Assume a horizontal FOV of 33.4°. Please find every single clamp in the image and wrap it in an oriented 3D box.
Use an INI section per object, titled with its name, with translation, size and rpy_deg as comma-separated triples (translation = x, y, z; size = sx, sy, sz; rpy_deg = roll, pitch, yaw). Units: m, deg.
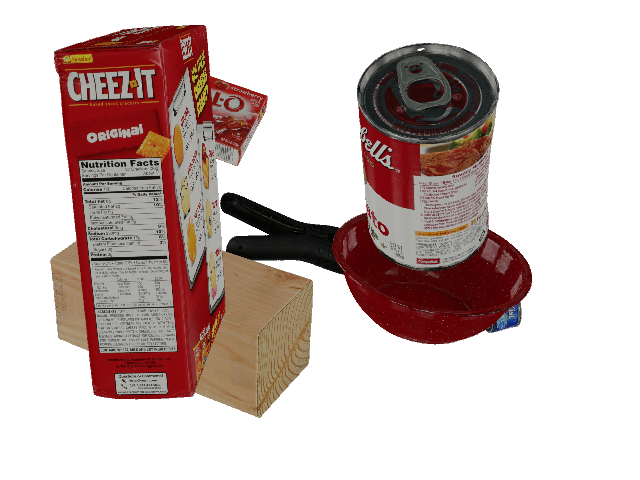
[clamp]
translation = -0.014, 0.006, 1.170
size = 0.210, 0.036, 0.164
rpy_deg = 16, 19, -6

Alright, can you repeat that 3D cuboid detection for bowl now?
[bowl]
translation = 0.086, 0.036, 0.863
size = 0.162, 0.055, 0.162
rpy_deg = 7, 29, -4

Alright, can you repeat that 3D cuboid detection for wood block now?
[wood block]
translation = -0.119, 0.061, 0.914
size = 0.206, 0.090, 0.090
rpy_deg = 17, 34, 23

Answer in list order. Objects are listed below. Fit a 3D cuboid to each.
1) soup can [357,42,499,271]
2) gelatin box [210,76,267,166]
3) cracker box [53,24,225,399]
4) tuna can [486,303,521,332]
[soup can]
translation = 0.055, -0.041, 0.548
size = 0.068, 0.068, 0.102
rpy_deg = 0, -39, 6
[gelatin box]
translation = -0.105, -0.119, 1.014
size = 0.089, 0.073, 0.030
rpy_deg = 21, -34, 5
[cracker box]
translation = -0.111, -0.026, 0.693
size = 0.072, 0.214, 0.164
rpy_deg = -3, 15, 3
[tuna can]
translation = 0.195, 0.060, 1.204
size = 0.033, 0.086, 0.086
rpy_deg = -14, 2, -7
